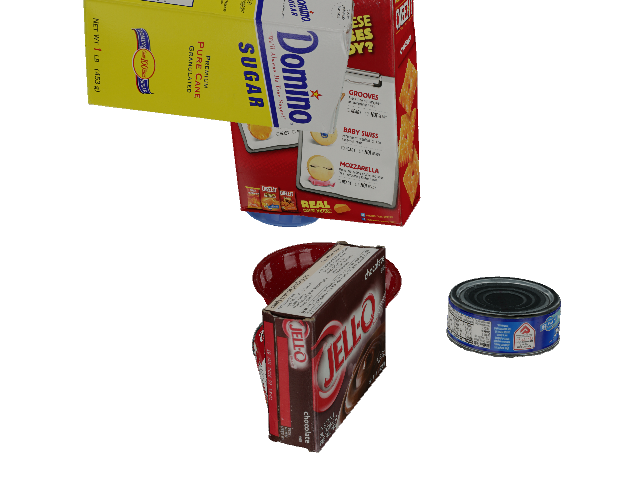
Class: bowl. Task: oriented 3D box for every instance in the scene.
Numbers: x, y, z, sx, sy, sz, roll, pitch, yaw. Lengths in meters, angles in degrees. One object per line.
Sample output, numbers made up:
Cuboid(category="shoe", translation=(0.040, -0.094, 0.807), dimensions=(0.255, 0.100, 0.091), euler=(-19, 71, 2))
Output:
Cuboid(category="bowl", translation=(0.006, 0.062, 1.165), dimensions=(0.162, 0.055, 0.162), euler=(1, 28, -1))

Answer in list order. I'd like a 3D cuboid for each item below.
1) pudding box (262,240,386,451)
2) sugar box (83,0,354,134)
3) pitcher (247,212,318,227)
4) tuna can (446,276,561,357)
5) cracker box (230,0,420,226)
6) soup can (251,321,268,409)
Cuboid(category="pudding box", translation=(0.005, 0.062, 0.659), dimensions=(0.039, 0.090, 0.113), euler=(9, 26, 21))
Cuboid(category="sugar box", translation=(-0.070, -0.128, 0.732), dimensions=(0.176, 0.048, 0.093), euler=(8, -43, -1))
Cuboid(category="pitcher", translation=(-0.029, -0.143, 1.416), dimensions=(0.144, 0.243, 0.149), euler=(-3, 25, -21))
Cuboid(category="tuna can", translation=(0.139, 0.057, 0.812), dimensions=(0.086, 0.034, 0.086), euler=(0, 18, 0))
Cuboid(category="cracker box", translation=(0.003, -0.127, 0.967), dimensions=(0.164, 0.214, 0.072), euler=(6, 29, 20))
Cuboid(category="soup can", translation=(-0.022, 0.117, 0.964), dimensions=(0.068, 0.068, 0.102), euler=(0, 24, -11))
